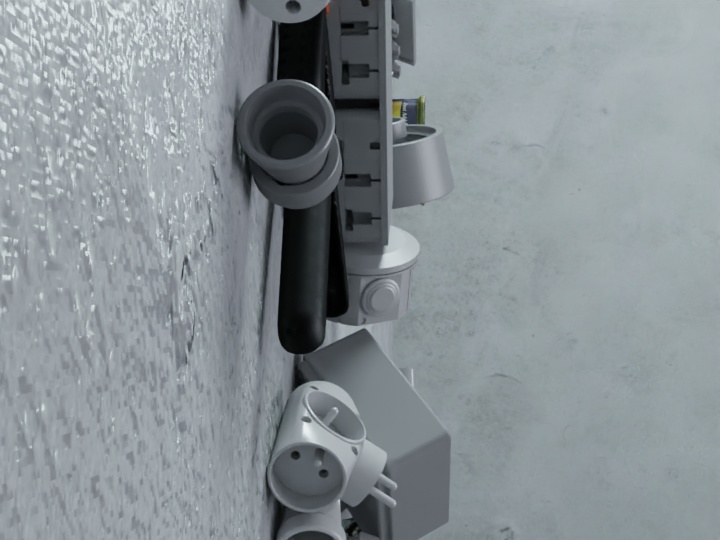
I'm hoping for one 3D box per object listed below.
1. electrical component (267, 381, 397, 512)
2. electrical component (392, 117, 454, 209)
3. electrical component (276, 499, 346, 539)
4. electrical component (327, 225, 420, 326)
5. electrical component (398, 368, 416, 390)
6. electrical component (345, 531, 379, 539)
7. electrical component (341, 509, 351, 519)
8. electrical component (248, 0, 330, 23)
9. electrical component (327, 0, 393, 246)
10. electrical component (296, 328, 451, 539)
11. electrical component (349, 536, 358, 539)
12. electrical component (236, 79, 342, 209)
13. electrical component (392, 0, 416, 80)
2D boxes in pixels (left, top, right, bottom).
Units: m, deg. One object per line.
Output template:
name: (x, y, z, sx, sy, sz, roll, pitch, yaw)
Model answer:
electrical component: (-0.011, 0.108, 0.615, 0.044, 0.079, 0.077, -53, -171, 18)
electrical component: (0.020, -0.090, 0.870, 0.108, 0.108, 0.060, -78, 162, -72)
electrical component: (-0.028, 0.148, 0.622, 0.046, 0.040, 0.040, -94, -178, -61)
electrical component: (0.000, 0.000, 0.750, 0.080, 0.080, 0.051, -82, 177, -64)
electrical component: (0.017, 0.137, 1.021, 0.113, 0.078, 0.057, 81, 7, -68)
electrical component: (-0.016, 0.190, 0.680, 0.048, 0.055, 0.066, 84, 7, -56)
electrical component: (-0.015, 0.157, 0.822, 0.044, 0.044, 0.065, -80, 174, -69)
electrical component: (-0.032, -0.149, 0.507, 0.045, 0.045, 0.055, 87, 5, -45)
electrical component: (-0.010, -0.122, 0.722, 0.105, 0.060, 0.186, -81, 170, -68)
electrical component: (0.010, 0.115, 0.716, 0.108, 0.056, 0.108, 50, -24, 38)
electrical component: (-0.009, 0.230, 0.857, 0.040, 0.046, 0.040, -1, 90, -88)
electrical component: (-0.032, -0.057, 0.506, 0.055, 0.045, 0.045, 80, 10, -71)
electrical component: (0.007, -0.211, 0.954, 0.121, 0.079, 0.063, 77, 35, -74)
